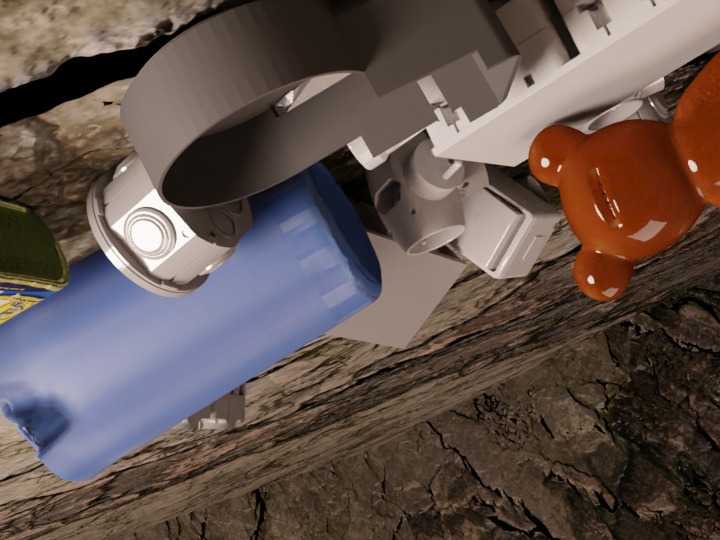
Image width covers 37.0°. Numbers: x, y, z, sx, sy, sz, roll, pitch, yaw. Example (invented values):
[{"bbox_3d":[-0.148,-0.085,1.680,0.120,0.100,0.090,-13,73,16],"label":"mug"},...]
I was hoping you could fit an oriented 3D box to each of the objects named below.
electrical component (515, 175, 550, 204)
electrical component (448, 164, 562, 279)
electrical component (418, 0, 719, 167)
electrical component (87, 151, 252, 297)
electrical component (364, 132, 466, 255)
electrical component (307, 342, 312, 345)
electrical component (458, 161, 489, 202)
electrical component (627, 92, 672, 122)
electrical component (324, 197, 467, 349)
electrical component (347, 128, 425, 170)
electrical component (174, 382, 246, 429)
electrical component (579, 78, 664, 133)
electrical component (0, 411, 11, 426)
[{"bbox_3d":[0.123,-0.050,0.967,0.077,0.043,0.079,-29,166,25],"label":"electrical component"},{"bbox_3d":[0.099,-0.043,0.858,0.061,0.096,0.061,-5,128,-55],"label":"electrical component"},{"bbox_3d":[0.128,-0.133,0.604,0.186,0.060,0.105,-31,165,30],"label":"electrical component"},{"bbox_3d":[-0.102,-0.030,0.581,0.051,0.080,0.080,-36,163,28],"label":"electrical component"},{"bbox_3d":[0.043,-0.061,0.712,0.043,0.077,0.079,-15,164,-31],"label":"electrical component"},{"bbox_3d":[-0.061,0.039,0.967,0.043,0.062,0.043,-22,168,-5],"label":"electrical component"},{"bbox_3d":[0.050,-0.062,0.793,0.077,0.044,0.079,-23,167,-2],"label":"electrical component"},{"bbox_3d":[0.193,-0.114,0.815,0.080,0.051,0.080,-22,167,-5],"label":"electrical component"},{"bbox_3d":[0.000,0.000,0.824,0.150,0.061,0.089,15,115,-53],"label":"electrical component"},{"bbox_3d":[0.014,-0.088,0.638,0.046,0.040,0.040,-33,165,12],"label":"electrical component"},{"bbox_3d":[-0.182,0.114,0.982,0.105,0.060,0.186,-1,171,13],"label":"electrical component"},{"bbox_3d":[0.182,-0.132,0.737,0.079,0.044,0.077,-24,167,4],"label":"electrical component"},{"bbox_3d":[-0.256,0.074,0.771,0.096,0.061,0.061,-9,160,-47],"label":"electrical component"}]
